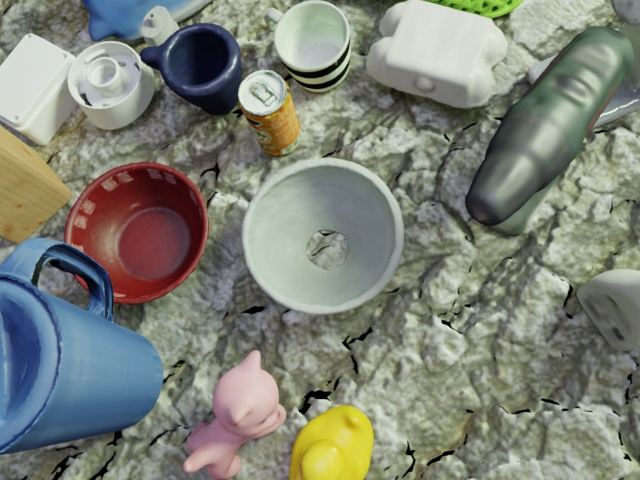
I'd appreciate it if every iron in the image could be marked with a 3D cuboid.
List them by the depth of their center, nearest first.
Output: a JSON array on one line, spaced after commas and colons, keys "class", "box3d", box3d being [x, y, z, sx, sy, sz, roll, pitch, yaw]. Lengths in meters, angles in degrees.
[{"class": "iron", "box3d": [-0.198, -0.358, 0.696, 0.258, 0.141, 0.118, -31, 73, -3]}]

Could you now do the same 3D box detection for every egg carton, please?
[{"class": "egg carton", "box3d": [0.133, -0.211, 0.659, 0.150, 0.069, 0.107, 19, 77, 11]}]

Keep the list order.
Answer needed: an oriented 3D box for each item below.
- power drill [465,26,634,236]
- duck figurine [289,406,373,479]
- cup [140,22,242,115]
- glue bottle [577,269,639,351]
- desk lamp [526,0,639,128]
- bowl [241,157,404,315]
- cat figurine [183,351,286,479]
[{"class": "power drill", "box3d": [0.200, -0.080, 0.543, 0.075, 0.208, 0.230, 34, 80, 14]}, {"class": "duck figurine", "box3d": [0.008, 0.208, 0.545, 0.077, 0.086, 0.105, 35, 80, 14]}, {"class": "cup", "box3d": [-0.141, -0.189, 0.667, 0.117, 0.095, 0.092, 8, 75, 8]}, {"class": "glue bottle", "box3d": [0.289, 0.055, 0.515, 0.037, 0.173, 0.078, -28, 73, -2]}, {"class": "desk lamp", "box3d": [0.340, -0.217, 0.565, 0.203, 0.214, 0.118, -25, 73, -1]}, {"class": "bowl", "box3d": [0.006, 0.002, 0.609, 0.167, 0.075, 0.167, -1, 74, 5]}, {"class": "cat figurine", "box3d": [-0.082, 0.171, 0.548, 0.067, 0.118, 0.128, 40, 82, 15]}]
